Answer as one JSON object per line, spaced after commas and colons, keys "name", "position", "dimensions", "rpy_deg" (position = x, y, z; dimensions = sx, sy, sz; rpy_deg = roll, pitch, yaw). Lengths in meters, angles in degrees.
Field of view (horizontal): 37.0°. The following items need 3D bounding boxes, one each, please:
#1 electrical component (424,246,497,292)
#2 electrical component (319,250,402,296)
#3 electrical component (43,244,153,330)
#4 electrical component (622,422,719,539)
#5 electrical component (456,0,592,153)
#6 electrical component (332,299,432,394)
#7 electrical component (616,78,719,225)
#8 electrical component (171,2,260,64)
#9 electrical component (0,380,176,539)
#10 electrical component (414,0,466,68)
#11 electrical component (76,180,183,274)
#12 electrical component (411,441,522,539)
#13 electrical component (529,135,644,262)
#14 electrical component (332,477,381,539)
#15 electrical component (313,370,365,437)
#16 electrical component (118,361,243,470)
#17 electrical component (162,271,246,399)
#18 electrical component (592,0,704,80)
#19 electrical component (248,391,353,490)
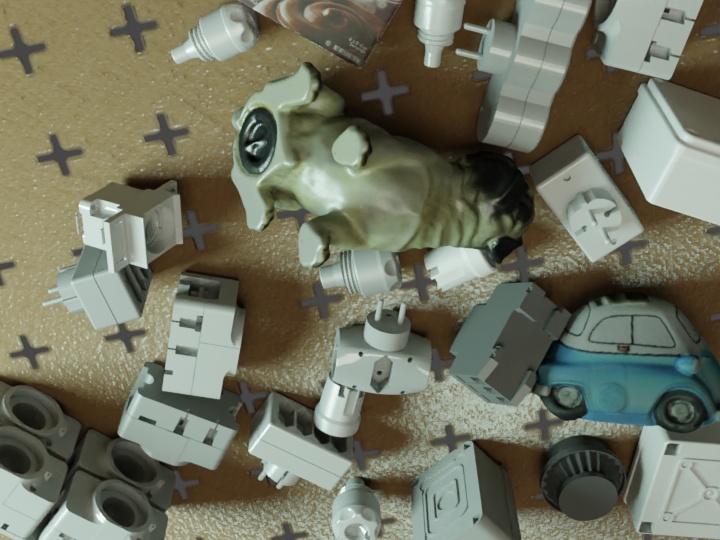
{"name": "electrical component", "position": [0.079, -0.008, 0.846], "dimensions": [0.046, 0.040, 0.040], "rpy_deg": [-26, 118, 20]}
{"name": "electrical component", "position": [0.000, 0.000, 0.845], "dimensions": [0.062, 0.043, 0.043], "rpy_deg": [-12, 120, 7]}
{"name": "electrical component", "position": [-0.208, 0.011, 0.832], "dimensions": [0.077, 0.065, 0.047], "rpy_deg": [-16, 120, 7]}
{"name": "electrical component", "position": [0.301, 0.179, 0.949], "dimensions": [0.109, 0.056, 0.108], "rpy_deg": [5, 120, -5]}
{"name": "electrical component", "position": [0.105, -0.153, 0.754], "dimensions": [0.074, 0.052, 0.138], "rpy_deg": [12, 119, -9]}
{"name": "electrical component", "position": [0.020, 0.059, 0.879], "dimensions": [0.077, 0.043, 0.079], "rpy_deg": [7, 120, -6]}
{"name": "electrical component", "position": [0.252, -0.080, 0.769], "dimensions": [0.109, 0.108, 0.056], "rpy_deg": [16, 120, -11]}
{"name": "electrical component", "position": [-0.103, -0.162, 0.754], "dimensions": [0.061, 0.035, 0.035], "rpy_deg": [-22, 118, 14]}
{"name": "electrical component", "position": [-0.251, 0.176, 0.903], "dimensions": [0.186, 0.105, 0.060], "rpy_deg": [32, 114, -18]}
{"name": "electrical component", "position": [0.054, -0.172, 0.752], "dimensions": [0.035, 0.035, 0.061], "rpy_deg": [4, 122, -4]}
{"name": "electrical component", "position": [-0.172, -0.036, 0.803], "dimensions": [0.064, 0.081, 0.042], "rpy_deg": [14, 121, 23]}
{"name": "electrical component", "position": [0.092, 0.215, 0.932], "dimensions": [0.078, 0.113, 0.057], "rpy_deg": [-39, 111, 19]}
{"name": "electrical component", "position": [0.173, -0.045, 0.805], "dimensions": [0.047, 0.075, 0.083], "rpy_deg": [-34, 115, 17]}
{"name": "electrical component", "position": [-0.003, 0.211, 0.955], "dimensions": [0.043, 0.062, 0.043], "rpy_deg": [-1, 120, -1]}
{"name": "electrical component", "position": [-0.016, 0.112, 0.912], "dimensions": [0.040, 0.040, 0.046], "rpy_deg": [12, 114, -8]}
{"name": "electrical component", "position": [-0.153, 0.126, 0.909], "dimensions": [0.089, 0.050, 0.055], "rpy_deg": [23, 117, -14]}
{"name": "electrical component", "position": [-0.124, 0.054, 0.868], "dimensions": [0.056, 0.050, 0.089], "rpy_deg": [9, 119, -7]}
{"name": "electrical component", "position": [0.197, -0.185, 0.739], "dimensions": [0.056, 0.050, 0.089], "rpy_deg": [12, 119, -9]}
{"name": "electrical component", "position": [-0.060, 0.161, 0.934], "dimensions": [0.083, 0.047, 0.075], "rpy_deg": [28, 115, -17]}
